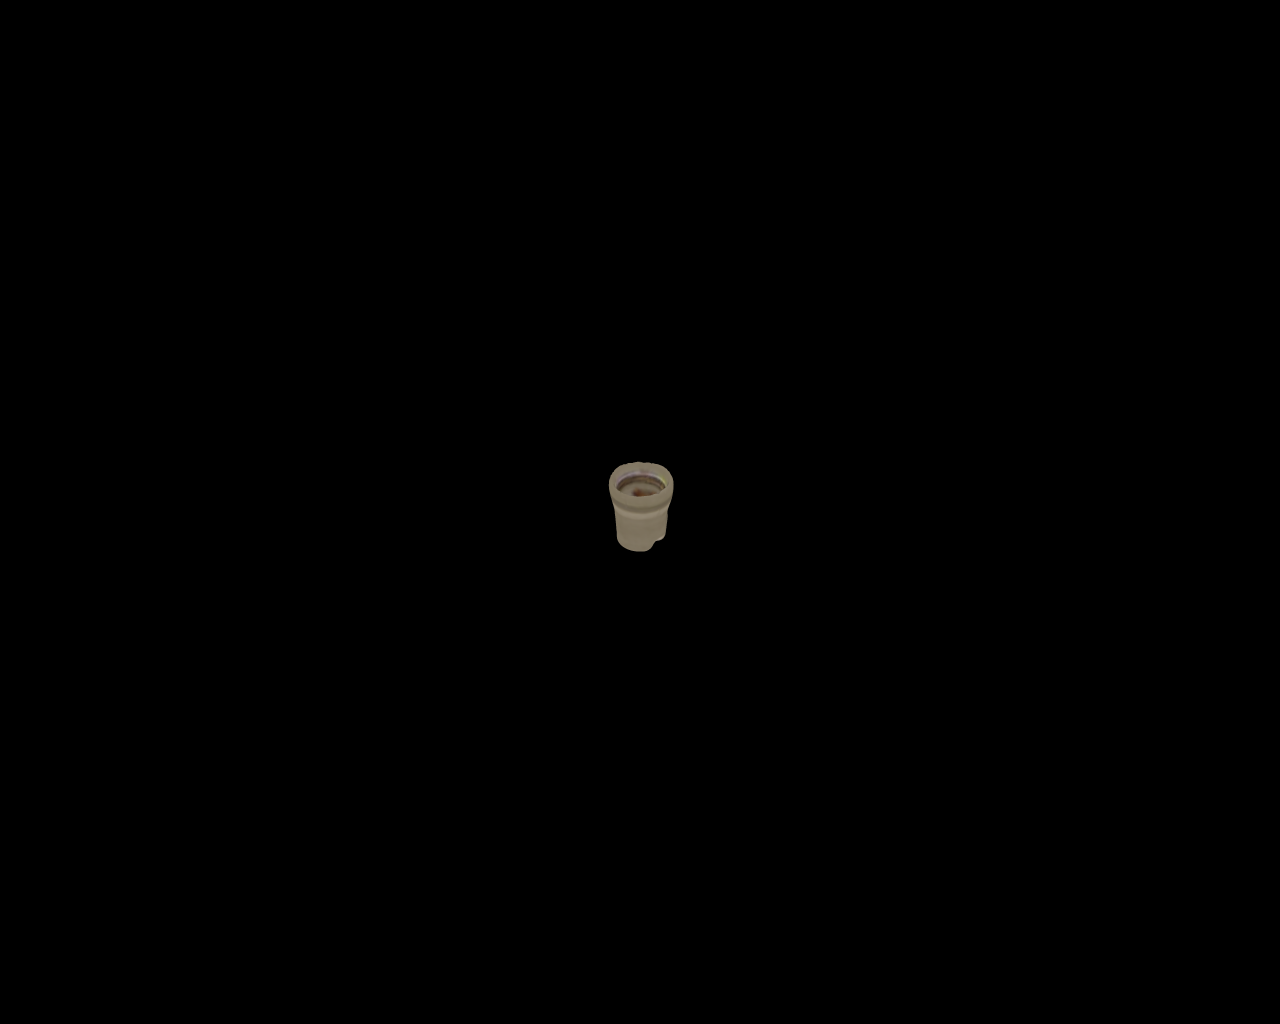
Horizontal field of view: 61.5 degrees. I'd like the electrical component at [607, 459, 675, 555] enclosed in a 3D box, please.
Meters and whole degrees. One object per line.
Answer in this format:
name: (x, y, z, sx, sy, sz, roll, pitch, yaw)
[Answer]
electrical component: (0.001, -0.003, 0.650, 0.040, 0.046, 0.040, 0, 37, 0)
